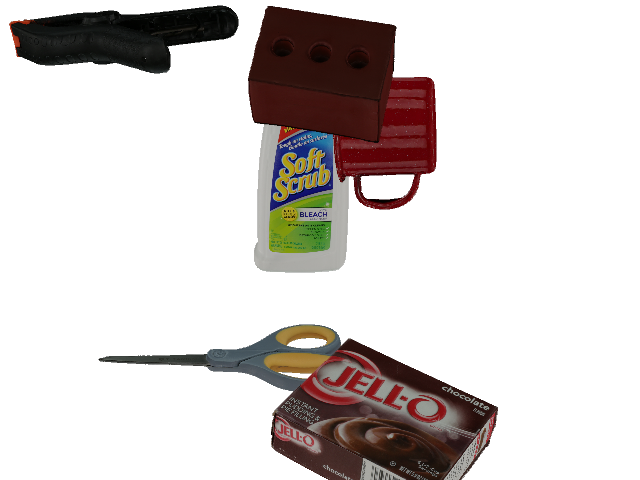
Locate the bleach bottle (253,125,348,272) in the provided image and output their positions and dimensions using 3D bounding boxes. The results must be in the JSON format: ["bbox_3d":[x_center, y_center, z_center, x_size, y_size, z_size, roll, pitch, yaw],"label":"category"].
[{"bbox_3d":[-0.022,-0.092,1.089,0.102,0.251,0.068,0,26,4],"label":"bleach bottle"}]

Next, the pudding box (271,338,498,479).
[{"bbox_3d":[0.040,0.116,0.661,0.114,0.039,0.089,25,39,23],"label":"pudding box"}]

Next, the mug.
[{"bbox_3d":[0.056,-0.084,0.902,0.081,0.117,0.093,-1,-7,8],"label":"mug"}]

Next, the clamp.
[{"bbox_3d":[-0.149,-0.153,0.794,0.172,0.039,0.120,11,22,29],"label":"clamp"}]

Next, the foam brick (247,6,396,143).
[{"bbox_3d":[0.002,-0.096,0.619,0.078,0.053,0.051,10,-21,8],"label":"foam brick"}]

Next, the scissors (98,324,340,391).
[{"bbox_3d":[-0.070,0.089,0.876,0.202,0.016,0.096,7,26,13],"label":"scissors"}]
